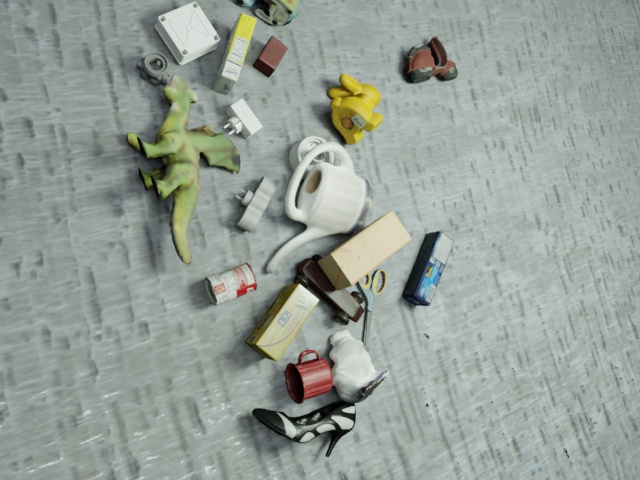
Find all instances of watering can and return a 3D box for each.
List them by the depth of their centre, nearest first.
[{"bbox_3d":[0.004,-0.064,1.265,0.223,0.346,0.105,18,5,-32],"label":"watering can"}]

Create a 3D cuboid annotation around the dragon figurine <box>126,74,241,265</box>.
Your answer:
[{"bbox_3d":[-0.282,-0.171,1.160,0.245,0.410,0.121,-22,2,-34],"label":"dragon figurine"}]

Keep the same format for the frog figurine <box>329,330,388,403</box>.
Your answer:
[{"bbox_3d":[0.069,0.305,1.243,0.139,0.120,0.161,-27,58,-39],"label":"frog figurine"}]
